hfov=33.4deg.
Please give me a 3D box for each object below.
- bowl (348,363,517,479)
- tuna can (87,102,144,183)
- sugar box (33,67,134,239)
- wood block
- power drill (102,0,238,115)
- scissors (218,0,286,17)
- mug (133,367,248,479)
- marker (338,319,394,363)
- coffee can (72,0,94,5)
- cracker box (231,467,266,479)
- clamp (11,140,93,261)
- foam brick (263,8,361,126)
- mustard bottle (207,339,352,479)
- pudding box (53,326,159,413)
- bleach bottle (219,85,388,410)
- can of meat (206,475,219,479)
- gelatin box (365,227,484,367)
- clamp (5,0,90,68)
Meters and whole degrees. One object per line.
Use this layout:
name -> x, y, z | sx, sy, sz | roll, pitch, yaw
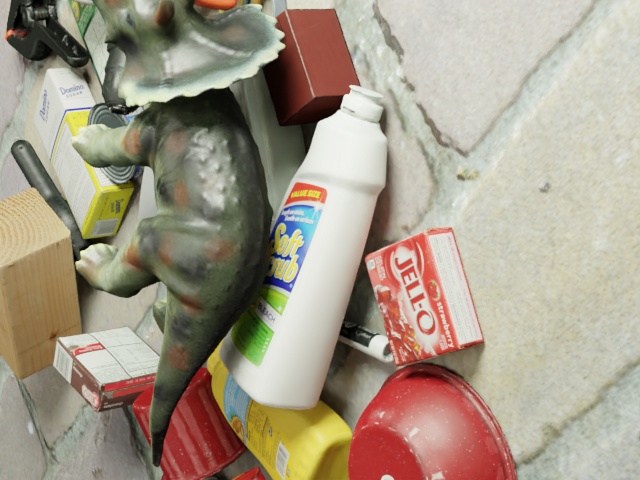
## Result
bowl -> 0.070, 0.176, 0.795 | 0.162, 0.055, 0.162 | 14, 108, 51
tuna can -> -0.203, -0.104, 1.101 | 0.086, 0.033, 0.086 | 23, 124, 40
sugar box -> -0.265, -0.098, 1.188 | 0.176, 0.048, 0.093 | 65, 144, 25
wood block -> -0.338, 0.054, 1.228 | 0.090, 0.090, 0.206 | 45, 147, 30
power drill -> -0.130, -0.210, 0.921 | 0.188, 0.057, 0.184 | -12, 64, 57
scissors -> -0.043, -0.250, 0.887 | 0.096, 0.016, 0.202 | 48, 132, 34
mug -> -0.121, 0.169, 1.012 | 0.093, 0.117, 0.081 | -21, 101, 16
marker -> 0.018, 0.074, 0.871 | 0.121, 0.020, 0.020 | 20, 113, 50
coffee can -> -0.211, -0.312, 1.024 | 0.103, 0.102, 0.140 | 62, 139, 24
cracker box -> -0.071, 0.324, 0.891 | 0.214, 0.163, 0.072 | 59, 139, 9
clamp -> -0.304, -0.028, 1.249 | 0.171, 0.039, 0.120 | 57, 171, 17
foam brick -> -0.010, -0.136, 0.838 | 0.053, 0.051, 0.078 | -29, 74, 50
mustard bottle -> -0.045, 0.147, 0.937 | 0.192, 0.058, 0.096 | 42, 136, 40
pudding box -> -0.221, 0.137, 1.142 | 0.114, 0.089, 0.039 | 34, 121, 45
bleach bottle -> -0.005, 0.001, 0.835 | 0.103, 0.068, 0.251 | 42, 118, 57
can of meat -> -0.120, 0.284, 1.069 | 0.084, 0.057, 0.102 | 40, 127, 44
gelatin box -> 0.075, 0.042, 0.781 | 0.073, 0.030, 0.089 | -25, 77, 51
clamp -> -0.318, -0.251, 1.224 | 0.210, 0.036, 0.164 | -22, 81, 58
